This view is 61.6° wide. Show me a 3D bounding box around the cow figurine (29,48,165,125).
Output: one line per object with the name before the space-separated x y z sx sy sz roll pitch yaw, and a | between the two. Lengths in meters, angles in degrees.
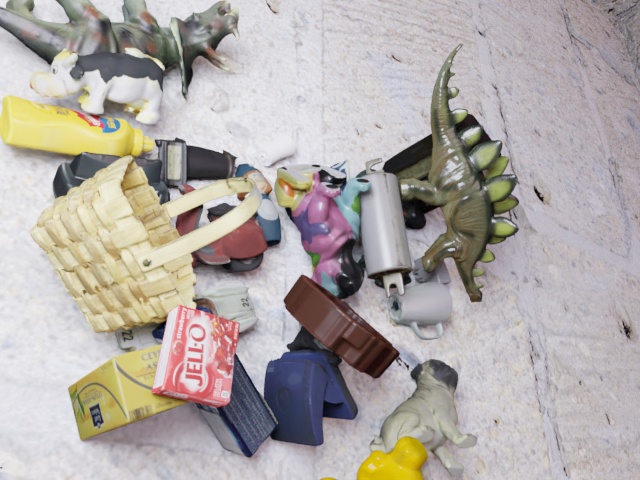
cow figurine | -0.295 -0.219 0.725 0.167 0.098 0.068 4 24 -42

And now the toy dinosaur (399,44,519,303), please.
toy dinosaur | 0.248 -0.095 0.969 0.105 0.199 0.470 -61 134 -67

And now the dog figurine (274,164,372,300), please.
dog figurine | -0.002 -0.003 0.891 0.108 0.192 0.219 -14 119 -46

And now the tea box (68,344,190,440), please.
tea box | -0.205 0.167 0.600 0.098 0.170 0.068 -7 74 -43

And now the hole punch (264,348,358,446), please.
hole punch | -0.026 0.219 0.752 0.092 0.142 0.115 -29 99 -40

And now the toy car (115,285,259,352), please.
toy car | -0.176 0.110 0.732 0.201 0.056 0.073 -9 74 -42

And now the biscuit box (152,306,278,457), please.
biscuit box | -0.131 0.179 0.685 0.063 0.059 0.202 -43 118 -40

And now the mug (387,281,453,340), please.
mug | 0.183 0.133 1.003 0.107 0.081 0.109 0 72 -28

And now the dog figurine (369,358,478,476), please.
dog figurine | 0.160 0.283 0.906 0.172 0.121 0.191 13 32 -14

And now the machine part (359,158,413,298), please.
machine part | 0.104 -0.023 0.901 0.079 0.079 0.243 4 70 -38

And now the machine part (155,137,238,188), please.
machine part | -0.193 -0.118 0.840 0.139 0.039 0.084 -8 95 -45

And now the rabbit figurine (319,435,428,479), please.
rabbit figurine | 0.069 0.350 0.737 0.173 0.162 0.122 14 59 -59

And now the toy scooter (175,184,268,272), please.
toy scooter | -0.155 -0.016 0.773 0.184 0.075 0.135 -8 108 -38

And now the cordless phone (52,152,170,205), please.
cordless phone | -0.273 -0.017 0.720 0.146 0.089 0.184 1 78 -40

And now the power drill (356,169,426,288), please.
power drill | 0.141 -0.015 1.029 0.231 0.086 0.207 40 53 -40

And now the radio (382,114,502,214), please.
radio | 0.241 -0.143 1.087 0.131 0.230 0.073 42 48 -21

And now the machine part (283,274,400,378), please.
machine part | 0.028 0.122 0.754 0.179 0.179 0.056 39 88 -17

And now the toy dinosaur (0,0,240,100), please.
toy dinosaur | -0.313 -0.290 0.797 0.405 0.131 0.192 -25 84 -37

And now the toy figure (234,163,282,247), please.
toy figure | -0.103 -0.063 0.884 0.064 0.058 0.154 17 52 -63

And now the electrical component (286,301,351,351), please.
electrical component | 0.009 0.150 0.867 0.075 0.048 0.119 46 46 -11
